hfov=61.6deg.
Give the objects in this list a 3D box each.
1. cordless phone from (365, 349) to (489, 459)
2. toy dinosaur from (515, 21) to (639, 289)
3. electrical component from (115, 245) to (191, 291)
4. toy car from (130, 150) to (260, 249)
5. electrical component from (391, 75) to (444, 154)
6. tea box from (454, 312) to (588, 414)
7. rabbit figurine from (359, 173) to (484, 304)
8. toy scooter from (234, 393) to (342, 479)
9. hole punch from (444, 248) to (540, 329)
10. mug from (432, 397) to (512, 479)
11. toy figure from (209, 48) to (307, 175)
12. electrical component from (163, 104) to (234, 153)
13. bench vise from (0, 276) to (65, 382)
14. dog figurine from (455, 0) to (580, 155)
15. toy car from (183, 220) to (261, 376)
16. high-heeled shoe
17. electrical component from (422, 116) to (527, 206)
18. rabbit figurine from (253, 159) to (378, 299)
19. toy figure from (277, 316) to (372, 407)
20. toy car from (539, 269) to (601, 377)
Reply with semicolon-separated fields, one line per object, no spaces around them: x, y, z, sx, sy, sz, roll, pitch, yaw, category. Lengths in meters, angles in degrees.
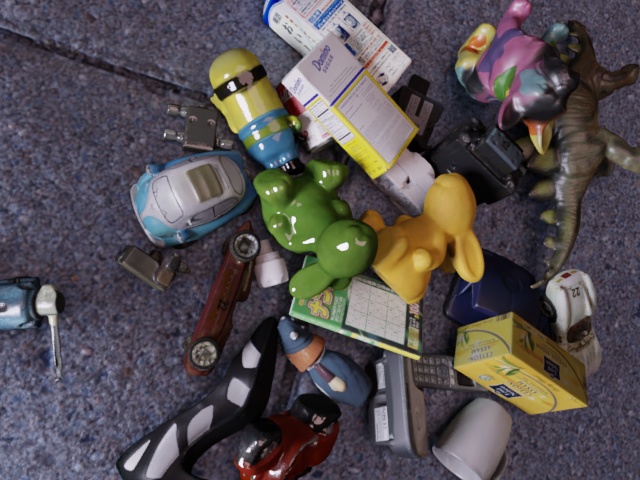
0.161;0.222;0.737;0.184;0.088;0.146;10;63;-23;cordless phone
0.389;-0.149;0.837;0.199;0.105;0.471;8;73;-7;toy dinosaur
-0.203;0.030;0.655;0.078;0.102;0.045;41;71;-19;electrical component
-0.152;-0.057;0.674;0.162;0.103;0.109;-23;92;-15;toy car
0.141;-0.193;0.797;0.075;0.048;0.119;27;80;-12;electrical component
0.281;0.176;0.749;0.169;0.098;0.068;32;52;-21;tea box
0.147;-0.004;0.709;0.162;0.122;0.173;41;86;-15;rabbit figurine
-0.044;0.270;0.660;0.184;0.075;0.135;2;104;-57;toy scooter
0.259;0.077;0.783;0.142;0.092;0.116;24;75;-9;hole punch
0.230;0.285;0.758;0.109;0.081;0.107;45;68;-8;mug
-0.079;-0.165;0.710;0.082;0.089;0.180;-27;90;-22;toy figure
-0.160;-0.149;0.721;0.094;0.021;0.063;9;82;-14;electrical component
-0.391;0.077;0.533;0.224;0.240;0.128;7;87;1;bench vise
0.263;-0.209;0.738;0.108;0.191;0.219;27;59;-23;dog figurine
-0.119;0.073;0.676;0.053;0.089;0.202;23;77;-12;toy car
-0.149;0.201;0.680;0.145;0.086;0.249;12;63;14;high-heeled shoe
0.220;-0.107;0.762;0.115;0.134;0.058;39;64;-8;electrical component
-0.001;-0.002;0.657;0.121;0.170;0.158;-10;122;-32;rabbit figurine
0.000;0.161;0.712;0.154;0.064;0.058;39;73;-7;toy figure
0.377;0.137;0.802;0.073;0.056;0.201;-25;113;-17;toy car
